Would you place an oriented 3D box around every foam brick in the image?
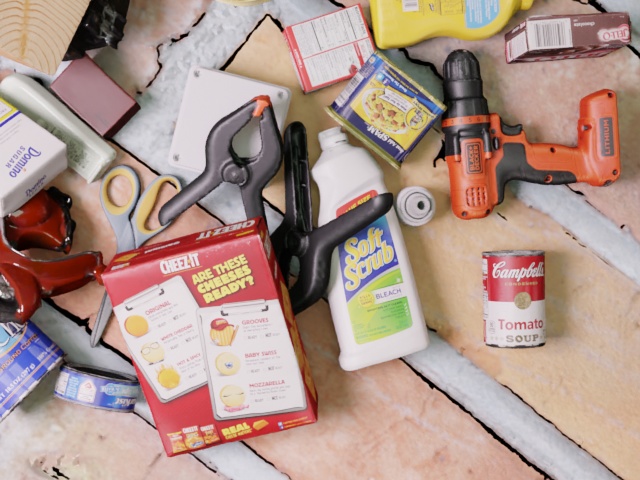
[{"bbox_3d":[-0.235,-0.150,1.116,0.078,0.051,0.053,44,88,-4],"label":"foam brick"}]

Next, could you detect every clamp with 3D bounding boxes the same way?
[{"bbox_3d":[-0.095,-0.068,1.078,0.120,0.039,0.171,10,108,-9],"label":"clamp"},{"bbox_3d":[-0.007,0.001,1.102,0.036,0.165,0.210,0,114,-43],"label":"clamp"}]

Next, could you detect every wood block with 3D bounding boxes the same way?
[{"bbox_3d":[-0.329,-0.238,1.030,0.206,0.090,0.091,24,88,38],"label":"wood block"}]

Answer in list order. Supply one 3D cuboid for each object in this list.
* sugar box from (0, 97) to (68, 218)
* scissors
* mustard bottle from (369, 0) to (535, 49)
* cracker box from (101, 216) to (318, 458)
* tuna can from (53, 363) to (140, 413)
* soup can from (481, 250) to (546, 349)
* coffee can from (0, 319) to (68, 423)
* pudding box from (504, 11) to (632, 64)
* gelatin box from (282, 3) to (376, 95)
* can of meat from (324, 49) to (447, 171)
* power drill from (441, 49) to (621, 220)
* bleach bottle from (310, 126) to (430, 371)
[{"bbox_3d":[-0.349,-0.106,1.070,0.176,0.048,0.093,37,57,11],"label":"sugar box"},{"bbox_3d":[-0.223,0.007,1.138,0.096,0.016,0.202,35,88,-3],"label":"scissors"},{"bbox_3d":[0.151,-0.262,1.146,0.191,0.058,0.096,-6,89,-5],"label":"mustard bottle"},{"bbox_3d":[-0.107,0.100,1.087,0.164,0.072,0.213,-14,108,6],"label":"cracker box"},{"bbox_3d":[-0.230,0.152,1.105,0.086,0.086,0.034,13,87,-5],"label":"tuna can"},{"bbox_3d":[0.209,0.063,1.152,0.068,0.068,0.102,-1,92,-5],"label":"soup can"},{"bbox_3d":[-0.343,0.106,1.085,0.140,0.103,0.103,44,87,-5],"label":"coffee can"},{"bbox_3d":[0.263,-0.215,1.141,0.113,0.090,0.039,-3,90,-5],"label":"pudding box"},{"bbox_3d":[0.013,-0.205,1.149,0.089,0.030,0.073,-19,92,-6],"label":"gelatin box"},{"bbox_3d":[0.071,-0.138,1.126,0.102,0.057,0.084,37,101,-17],"label":"can of meat"},{"bbox_3d":[0.225,-0.120,1.157,0.187,0.057,0.184,-5,95,-2],"label":"power drill"},{"bbox_3d":[0.038,0.005,1.139,0.102,0.068,0.251,-16,90,-5],"label":"bleach bottle"}]
